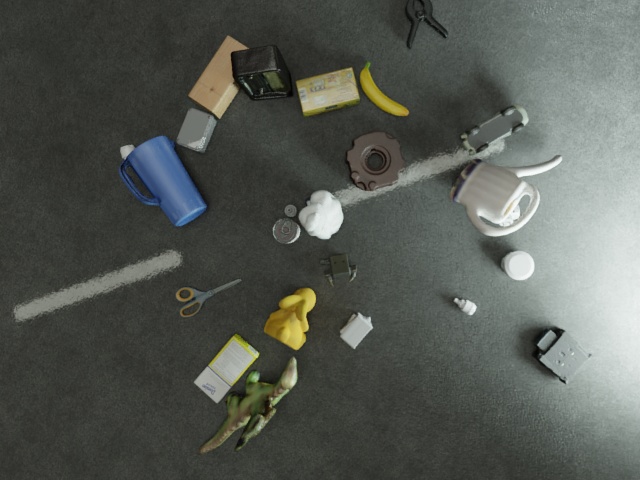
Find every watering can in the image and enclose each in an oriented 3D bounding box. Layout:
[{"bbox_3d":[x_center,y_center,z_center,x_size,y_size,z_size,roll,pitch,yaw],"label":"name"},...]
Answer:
[{"bbox_3d":[0.505,-0.156,1.425,0.226,0.101,0.353,32,64,24],"label":"watering can"}]

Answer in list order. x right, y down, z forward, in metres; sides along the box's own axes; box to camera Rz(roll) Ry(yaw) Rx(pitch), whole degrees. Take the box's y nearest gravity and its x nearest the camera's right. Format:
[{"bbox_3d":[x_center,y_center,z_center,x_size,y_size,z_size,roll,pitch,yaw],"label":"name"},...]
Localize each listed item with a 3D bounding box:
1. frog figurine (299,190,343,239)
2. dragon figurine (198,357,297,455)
[{"bbox_3d":[0.004,-0.072,1.425,0.123,0.159,0.137,4,90,1],"label":"frog figurine"},{"bbox_3d":[-0.196,0.471,1.373,0.122,0.243,0.411,42,88,-3],"label":"dragon figurine"}]
